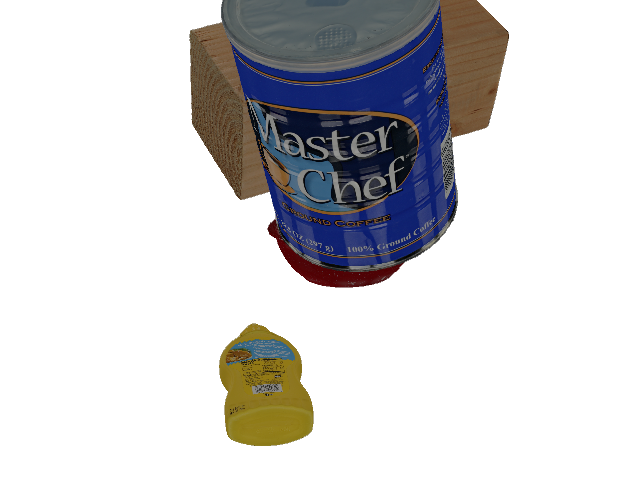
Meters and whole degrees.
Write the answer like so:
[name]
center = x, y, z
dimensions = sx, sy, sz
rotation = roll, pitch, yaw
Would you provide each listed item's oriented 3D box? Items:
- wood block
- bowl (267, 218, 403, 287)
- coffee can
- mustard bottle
[wood block]
center = 0.019, -0.115, 0.765
dimensions = 0.205, 0.090, 0.091
rotation = -18, 51, -21
[bowl]
center = 0.027, 0.009, 1.098
dimensions = 0.162, 0.055, 0.162
rotation = -2, 15, 0
[coffee can]
center = 0.015, -0.068, 0.540
dimensions = 0.103, 0.102, 0.140
rotation = 0, -42, 12
[mustard bottle]
center = -0.068, 0.155, 1.229
dimensions = 0.096, 0.058, 0.191
rotation = -5, 30, -7
